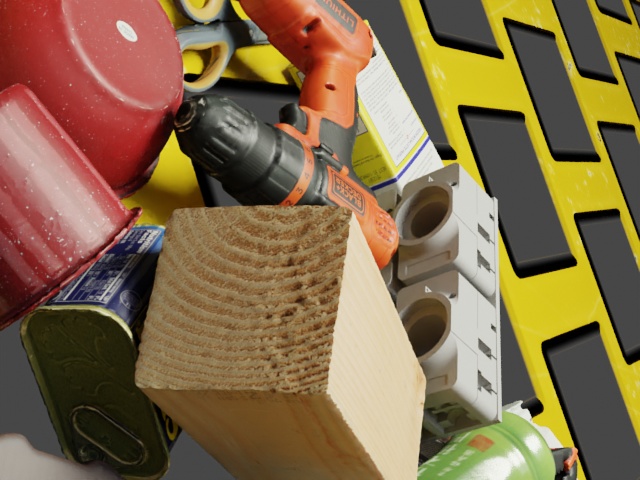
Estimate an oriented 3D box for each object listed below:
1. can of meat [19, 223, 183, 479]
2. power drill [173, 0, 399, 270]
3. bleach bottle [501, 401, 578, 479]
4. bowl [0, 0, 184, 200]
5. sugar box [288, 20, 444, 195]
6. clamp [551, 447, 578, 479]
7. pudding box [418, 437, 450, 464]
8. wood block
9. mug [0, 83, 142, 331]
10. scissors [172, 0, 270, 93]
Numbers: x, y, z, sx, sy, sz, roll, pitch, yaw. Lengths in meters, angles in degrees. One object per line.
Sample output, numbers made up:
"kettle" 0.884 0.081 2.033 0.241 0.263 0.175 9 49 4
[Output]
"can of meat" -0.093 0.053 0.525 0.083 0.057 0.102 -63 147 -55
"power drill" -0.019 -0.088 0.679 0.184 0.057 0.187 37 43 -43
"bleach bottle" 0.195 0.253 0.852 0.102 0.068 0.251 -16 82 -59
"bowl" -0.127 -0.104 0.595 0.162 0.055 0.162 35 44 -42
"sugar box" 0.048 -0.081 0.854 0.176 0.048 0.093 63 32 -14
"clamp" 0.127 0.217 0.756 0.164 0.036 0.209 52 51 -22
"pudding box" 0.085 0.111 0.794 0.090 0.039 0.113 37 43 -41
"wood block" -0.009 0.072 0.548 0.206 0.090 0.091 63 31 -58
"mug" -0.150 -0.009 0.480 0.117 0.093 0.081 -43 105 -24
"scissors" -0.058 -0.162 0.743 0.201 0.016 0.096 -48 140 -55
